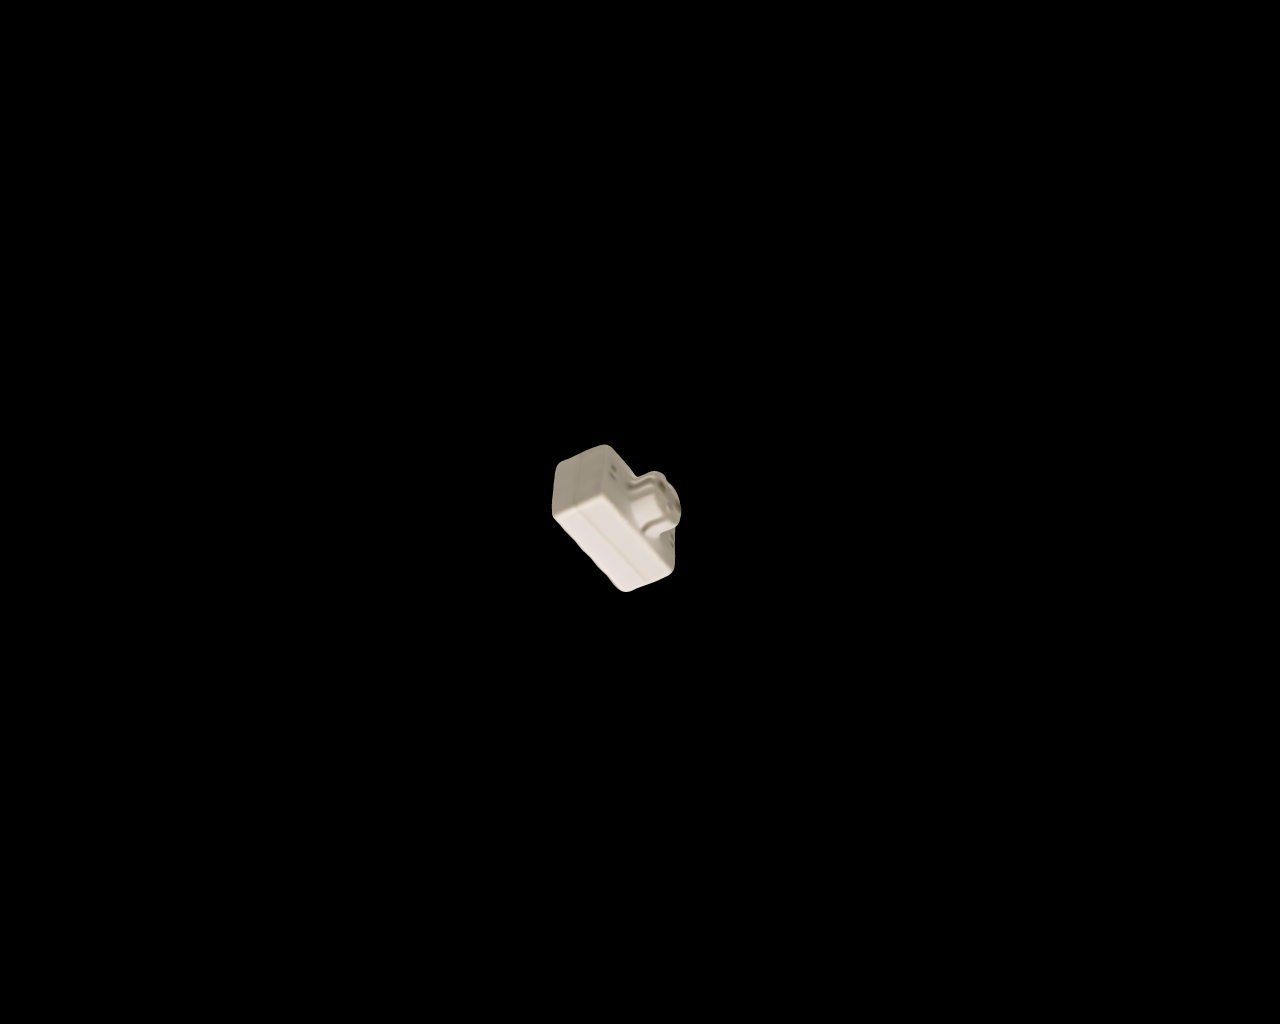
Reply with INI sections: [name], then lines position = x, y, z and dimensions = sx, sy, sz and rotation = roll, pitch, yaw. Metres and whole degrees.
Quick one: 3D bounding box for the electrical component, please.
[electrical component]
position = 0.001, -0.003, 0.650
dimensions = 0.075, 0.047, 0.083
rotation = -24, -50, 22
